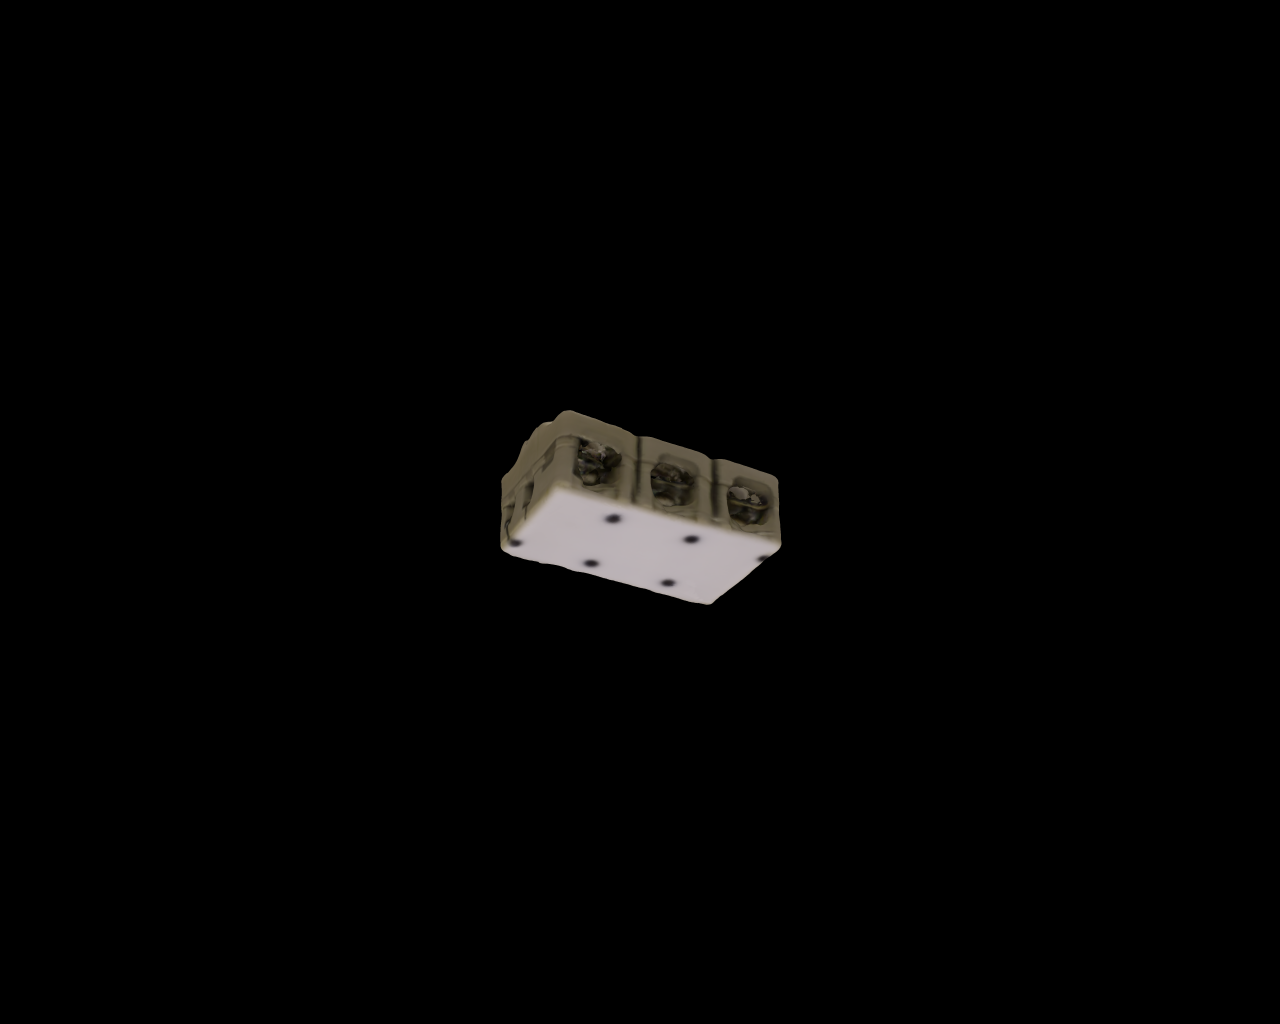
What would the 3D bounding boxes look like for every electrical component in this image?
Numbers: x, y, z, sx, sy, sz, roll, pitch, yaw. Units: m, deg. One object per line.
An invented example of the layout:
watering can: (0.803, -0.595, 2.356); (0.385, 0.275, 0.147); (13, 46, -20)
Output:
electrical component: (0.001, -0.003, 0.650); (0.150, 0.062, 0.089); (17, -36, -24)
